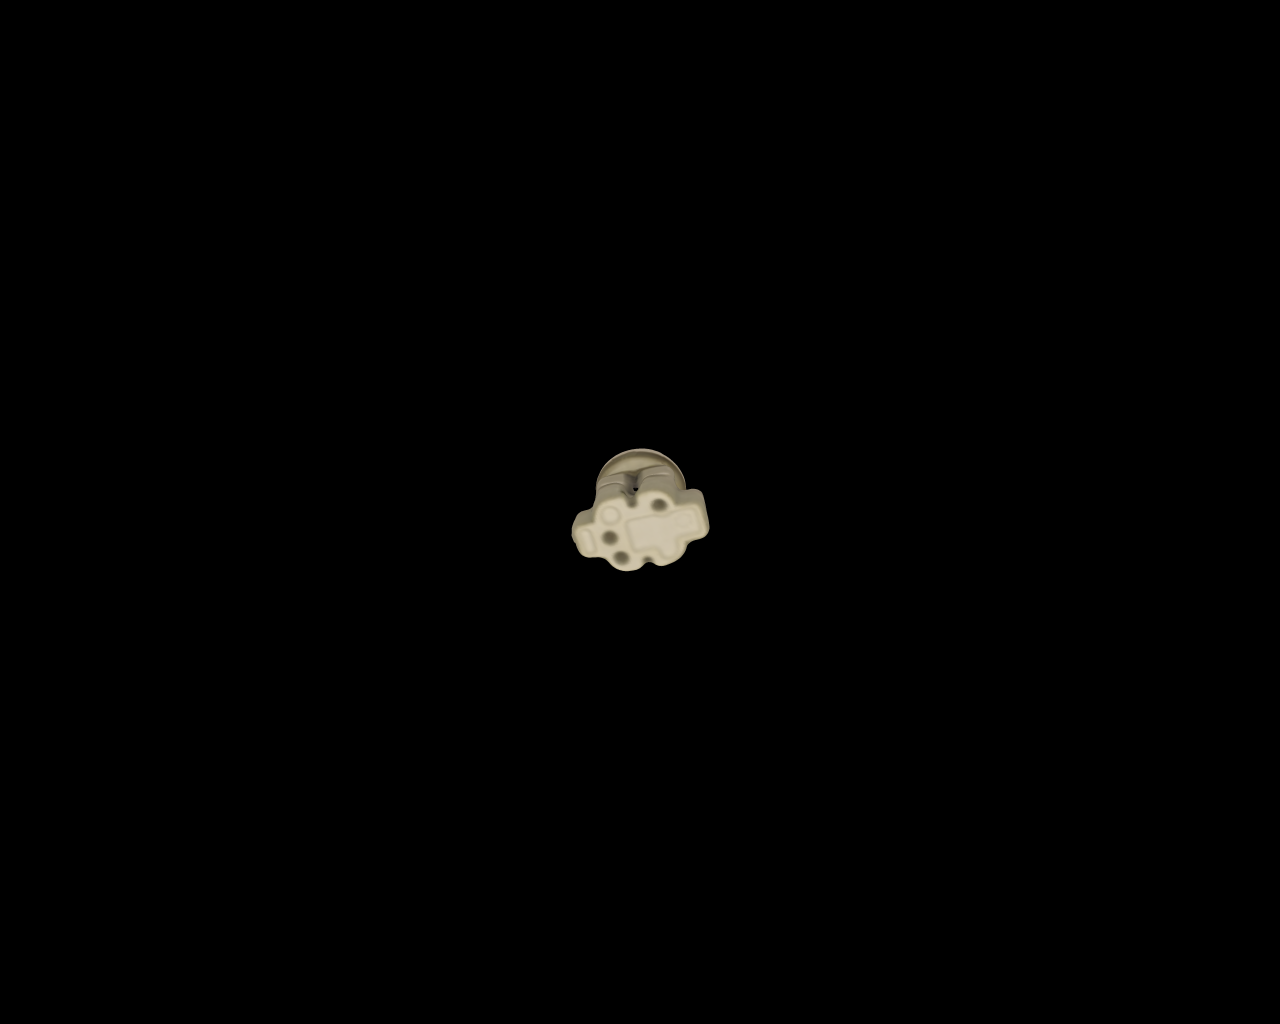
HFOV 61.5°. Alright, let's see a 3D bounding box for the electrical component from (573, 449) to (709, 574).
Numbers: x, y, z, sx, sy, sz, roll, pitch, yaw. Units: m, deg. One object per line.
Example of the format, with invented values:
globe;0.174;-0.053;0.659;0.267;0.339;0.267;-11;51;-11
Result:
electrical component;0.001;-0.003;0.650;0.078;0.058;0.057;-11;30;7
